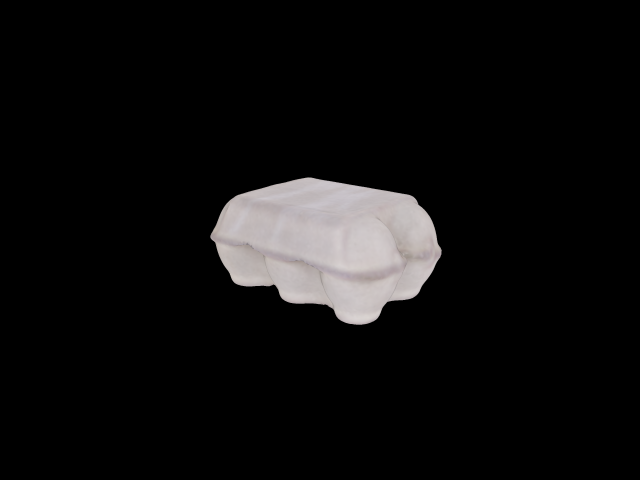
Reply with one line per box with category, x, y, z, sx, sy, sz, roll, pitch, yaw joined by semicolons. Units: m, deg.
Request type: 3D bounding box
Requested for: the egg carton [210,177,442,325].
egg carton;0.004;0.001;0.400;0.149;0.069;0.107;13;22;36
